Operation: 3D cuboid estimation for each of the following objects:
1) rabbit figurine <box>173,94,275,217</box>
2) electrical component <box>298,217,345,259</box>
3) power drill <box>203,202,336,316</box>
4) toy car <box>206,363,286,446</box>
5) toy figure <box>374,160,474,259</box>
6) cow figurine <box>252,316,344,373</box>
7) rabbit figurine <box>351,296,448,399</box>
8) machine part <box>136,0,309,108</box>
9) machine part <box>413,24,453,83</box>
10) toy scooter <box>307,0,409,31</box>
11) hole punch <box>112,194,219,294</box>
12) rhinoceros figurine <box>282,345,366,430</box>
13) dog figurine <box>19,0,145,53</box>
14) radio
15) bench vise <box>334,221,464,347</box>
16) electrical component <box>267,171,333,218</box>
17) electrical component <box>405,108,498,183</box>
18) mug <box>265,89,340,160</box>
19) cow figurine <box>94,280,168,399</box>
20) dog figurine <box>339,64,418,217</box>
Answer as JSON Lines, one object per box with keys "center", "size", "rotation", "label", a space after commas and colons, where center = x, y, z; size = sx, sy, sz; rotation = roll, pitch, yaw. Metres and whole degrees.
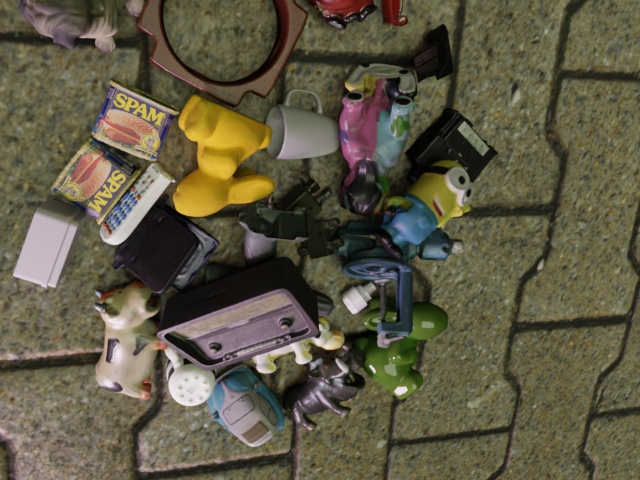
{"center": [-0.153, -0.111, 0.803], "size": [0.162, 0.122, 0.173], "rotation": [22, 95, -38], "label": "rabbit figurine"}
{"center": [-0.002, -0.003, 0.903], "size": [0.021, 0.094, 0.063], "rotation": [-3, 79, -51], "label": "electrical component"}
{"center": [-0.066, 0.040, 0.867], "size": [0.232, 0.086, 0.207], "rotation": [8, 137, -11], "label": "power drill"}
{"center": [-0.127, 0.309, 0.950], "size": [0.109, 0.103, 0.161], "rotation": [-34, 111, -1], "label": "toy car"}
{"center": [0.160, -0.055, 0.844], "size": [0.180, 0.089, 0.082], "rotation": [-41, 144, -5], "label": "toy figure"}
{"center": [-0.043, 0.164, 0.946], "size": [0.167, 0.068, 0.098], "rotation": [-14, 106, -10], "label": "cow figurine"}
{"center": [0.148, 0.167, 0.973], "size": [0.159, 0.121, 0.170], "rotation": [39, 110, -2], "label": "rabbit figurine"}
{"center": [-0.135, -0.307, 0.755], "size": [0.201, 0.087, 0.201], "rotation": [25, 100, -23], "label": "machine part"}
{"center": [0.180, -0.285, 0.833], "size": [0.039, 0.139, 0.084], "rotation": [1, 118, 26], "label": "machine part"}
{"center": [0.068, -0.368, 0.797], "size": [0.184, 0.075, 0.135], "rotation": [-29, 113, -10], "label": "toy scooter"}
{"center": [-0.235, 0.014, 0.839], "size": [0.116, 0.092, 0.142], "rotation": [38, 97, 17], "label": "hole punch"}
{"center": [0.013, 0.260, 0.967], "size": [0.190, 0.073, 0.112], "rotation": [-41, 88, 27], "label": "rhinoceros figurine"}
{"center": [-0.277, -0.316, 0.656], "size": [0.121, 0.191, 0.172], "rotation": [20, 100, -20], "label": "dog figurine"}
{"center": [-0.121, 0.120, 0.837], "size": [0.230, 0.073, 0.131], "rotation": [-20, 131, 18], "label": "radio"}
{"center": [0.132, 0.060, 0.905], "size": [0.224, 0.129, 0.240], "rotation": [6, 71, -9], "label": "bench vise"}
{"center": [-0.037, -0.065, 0.885], "size": [0.102, 0.045, 0.078], "rotation": [-47, 141, 6], "label": "electrical component"}
{"center": [0.216, -0.139, 0.920], "size": [0.114, 0.058, 0.134], "rotation": [41, 94, -21], "label": "electrical component"}
{"center": [-0.023, -0.176, 0.836], "size": [0.107, 0.081, 0.109], "rotation": [0, 101, -30], "label": "mug"}
{"center": [-0.309, 0.153, 0.862], "size": [0.127, 0.086, 0.194], "rotation": [15, 105, -25], "label": "cow figurine"}
{"center": [0.083, -0.145, 0.851], "size": [0.109, 0.192, 0.219], "rotation": [9, 131, 5], "label": "dog figurine"}
